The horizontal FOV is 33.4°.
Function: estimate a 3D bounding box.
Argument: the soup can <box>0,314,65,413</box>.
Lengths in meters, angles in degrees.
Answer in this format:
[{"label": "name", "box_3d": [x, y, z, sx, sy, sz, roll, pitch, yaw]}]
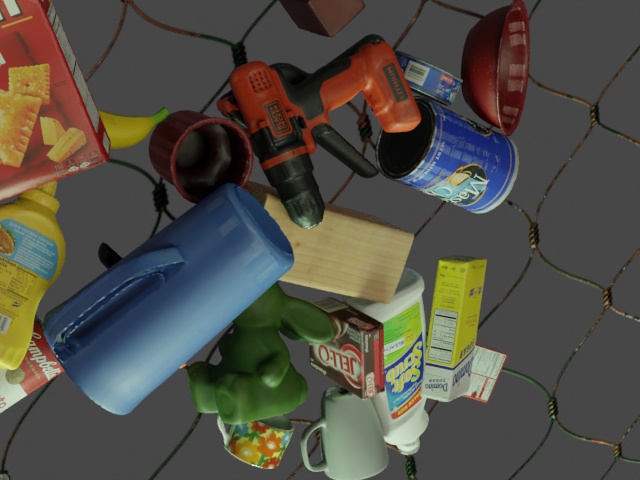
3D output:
[{"label": "soup can", "box_3d": [-0.316, 0.130, 1.088, 0.102, 0.069, 0.068, -34, 121, -16]}]

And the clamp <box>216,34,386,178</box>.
[{"label": "clamp", "box_3d": [-0.013, -0.158, 1.189, 0.209, 0.036, 0.164, 4, 97, -30]}]

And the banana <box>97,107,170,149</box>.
[{"label": "banana", "box_3d": [-0.245, -0.139, 1.060, 0.197, 0.037, 0.069, 26, 75, -36]}]

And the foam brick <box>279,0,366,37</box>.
[{"label": "foam brick", "box_3d": [-0.001, -0.256, 1.138, 0.053, 0.078, 0.051, -45, 125, -10]}]

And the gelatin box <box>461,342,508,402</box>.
[{"label": "gelatin box", "box_3d": [0.201, 0.173, 1.437, 0.089, 0.030, 0.073, 19, 95, -34]}]

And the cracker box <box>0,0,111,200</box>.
[{"label": "cracker box", "box_3d": [-0.305, -0.145, 0.968, 0.164, 0.072, 0.213, -19, 118, -1]}]

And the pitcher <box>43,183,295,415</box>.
[{"label": "pitcher", "box_3d": [-0.151, 0.053, 1.066, 0.243, 0.149, 0.145, -39, 109, 9]}]

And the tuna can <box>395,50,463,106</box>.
[{"label": "tuna can", "box_3d": [0.119, -0.186, 1.229, 0.086, 0.086, 0.034, 20, 98, -34]}]

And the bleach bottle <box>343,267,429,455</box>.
[{"label": "bleach bottle", "box_3d": [0.099, 0.164, 1.354, 0.102, 0.068, 0.251, -26, 121, -23]}]

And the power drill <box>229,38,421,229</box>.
[{"label": "power drill", "box_3d": [0.014, -0.123, 1.138, 0.187, 0.057, 0.184, -24, 93, -26]}]

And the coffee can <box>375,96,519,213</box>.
[{"label": "coffee can", "box_3d": [0.151, -0.100, 1.268, 0.140, 0.103, 0.103, 19, 96, -34]}]

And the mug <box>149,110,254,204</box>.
[{"label": "mug", "box_3d": [-0.121, -0.084, 1.123, 0.117, 0.082, 0.093, 38, 85, -34]}]

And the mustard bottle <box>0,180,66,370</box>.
[{"label": "mustard bottle", "box_3d": [-0.303, 0.023, 1.045, 0.096, 0.058, 0.191, 31, 70, -31]}]

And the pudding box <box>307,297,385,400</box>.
[{"label": "pudding box", "box_3d": [0.031, 0.126, 1.267, 0.039, 0.114, 0.090, -14, 113, -30]}]

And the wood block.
[{"label": "wood block", "box_3d": [-0.008, 0.002, 1.215, 0.205, 0.091, 0.090, 14, 99, -34]}]

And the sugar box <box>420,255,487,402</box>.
[{"label": "sugar box", "box_3d": [0.170, 0.110, 1.348, 0.093, 0.048, 0.176, -5, 100, -65]}]

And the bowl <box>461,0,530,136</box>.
[{"label": "bowl", "box_3d": [0.206, -0.206, 1.267, 0.162, 0.055, 0.162, 7, 90, -68]}]

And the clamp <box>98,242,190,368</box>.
[{"label": "clamp", "box_3d": [-0.160, 0.058, 1.170, 0.120, 0.039, 0.171, -19, 120, -3]}]
